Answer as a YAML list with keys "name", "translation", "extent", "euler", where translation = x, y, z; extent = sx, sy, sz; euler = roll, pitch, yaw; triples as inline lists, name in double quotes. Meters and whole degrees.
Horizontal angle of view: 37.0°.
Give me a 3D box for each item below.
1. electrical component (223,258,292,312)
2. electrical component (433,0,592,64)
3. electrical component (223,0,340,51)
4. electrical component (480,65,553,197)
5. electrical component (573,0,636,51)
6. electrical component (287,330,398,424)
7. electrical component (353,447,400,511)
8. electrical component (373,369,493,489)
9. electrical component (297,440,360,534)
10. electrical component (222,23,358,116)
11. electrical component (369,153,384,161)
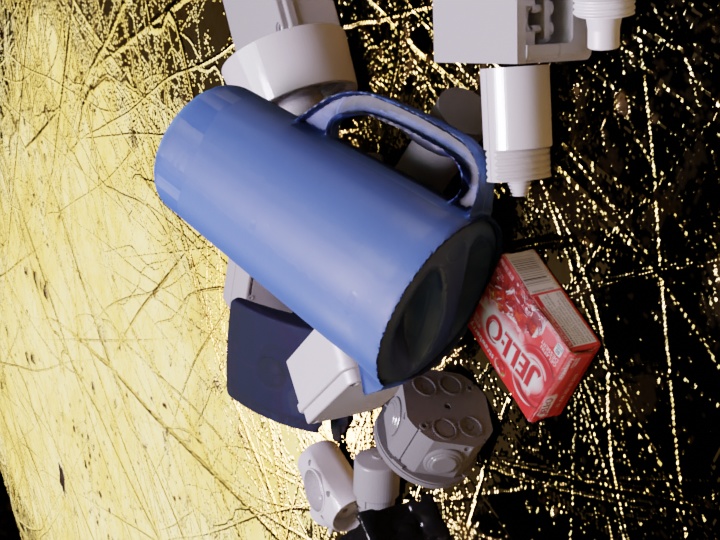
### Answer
- name: "electrical component"
  translation: [-0.097, 0.011, 1.061]
  extent: [0.061, 0.062, 0.096]
  euler: [54, 142, 41]
- name: "electrical component"
  translation: [0.092, -0.200, 0.638]
  extent: [0.089, 0.062, 0.150]
  euler: [20, 116, 59]
- name: "electrical component"
  translation: [-0.072, -0.232, 0.948]
  extent: [0.109, 0.056, 0.108]
  euler: [-36, 66, 60]
- name: "electrical component"
  translation: [0.099, -0.087, 0.678]
  extent: [0.043, 0.043, 0.081]
  euler: [14, 111, 61]
- name: "electrical component"
  translation: [0.135, -0.153, 0.592]
  extent: [0.048, 0.048, 0.062]
  euler: [33, 134, 55]
- name: "electrical component"
  translation: [-0.005, 0.079, 0.887]
  extent: [0.113, 0.078, 0.057]
  euler: [-50, 54, 56]
- name: "electrical component"
  translation: [0.014, 0.190, 0.926]
  extent: [0.040, 0.040, 0.078]
  euler: [35, 128, 55]
- name: "electrical component"
  translation: [0.054, 0.115, 0.786]
  extent: [0.080, 0.080, 0.051]
  euler: [61, 141, 34]
- name: "electrical component"
  translation: [-0.026, 0.213, 1.006]
  extent: [0.077, 0.044, 0.079]
  euler: [52, 141, 43]
- name: "electrical component"
  translation: [-0.053, -0.151, 0.887]
  extent: [0.108, 0.108, 0.060]
  euler: [-32, 76, 61]
- name: "electrical component"
  translation: [-0.016, -0.065, 0.867]
  extent: [0.080, 0.080, 0.051]
  euler: [-6, 87, 63]
